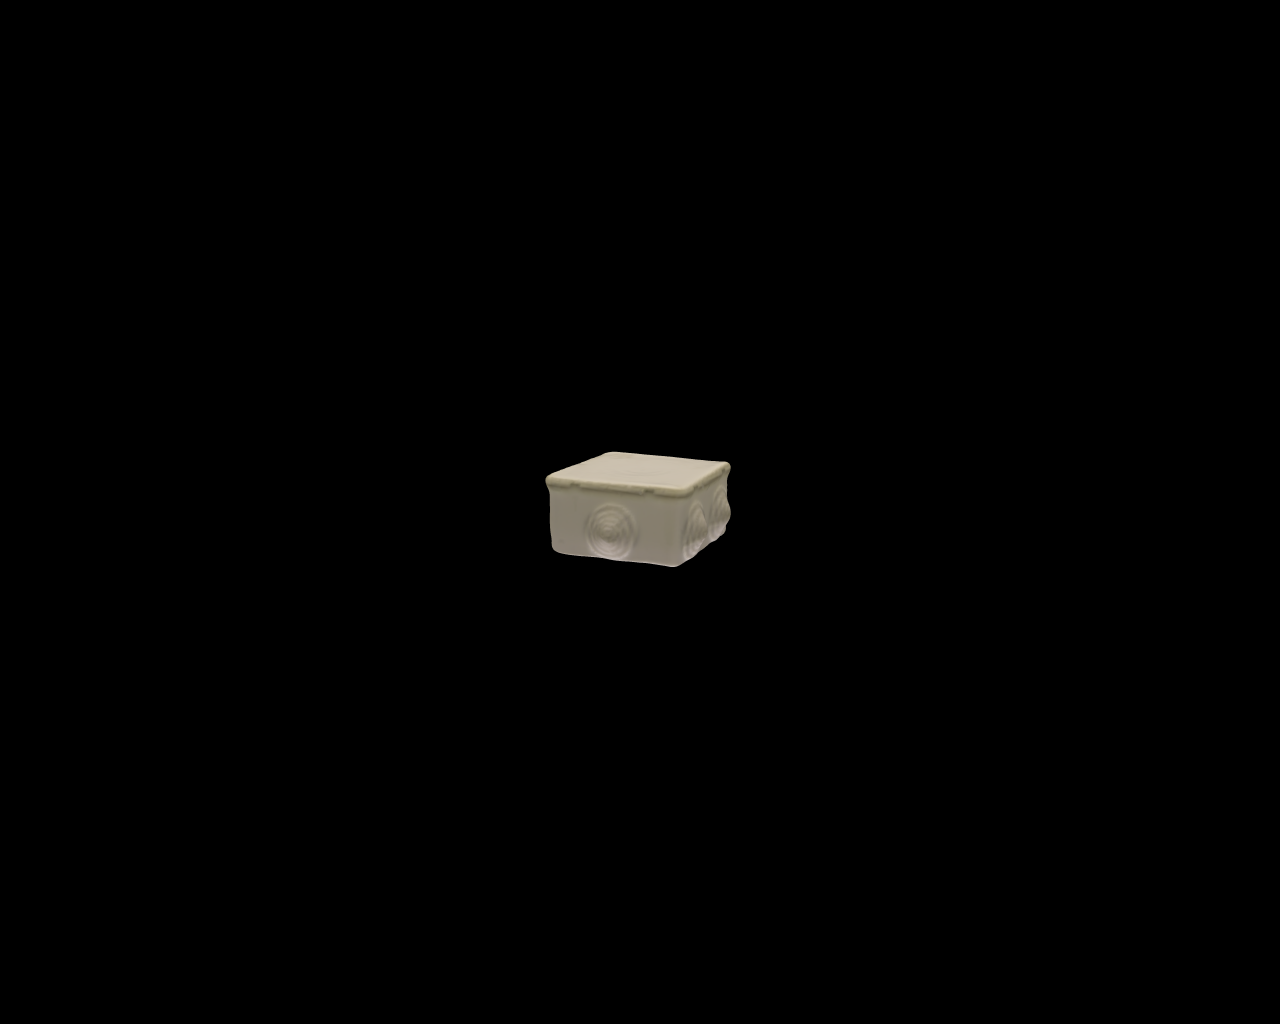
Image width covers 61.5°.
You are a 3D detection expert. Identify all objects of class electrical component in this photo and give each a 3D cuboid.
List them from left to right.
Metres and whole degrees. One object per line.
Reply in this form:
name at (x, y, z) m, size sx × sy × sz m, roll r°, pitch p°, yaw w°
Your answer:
electrical component at (0.001, -0.003, 0.650) m, size 0.100 × 0.048 × 0.100 m, roll 6°, pitch 15°, yaw 23°
